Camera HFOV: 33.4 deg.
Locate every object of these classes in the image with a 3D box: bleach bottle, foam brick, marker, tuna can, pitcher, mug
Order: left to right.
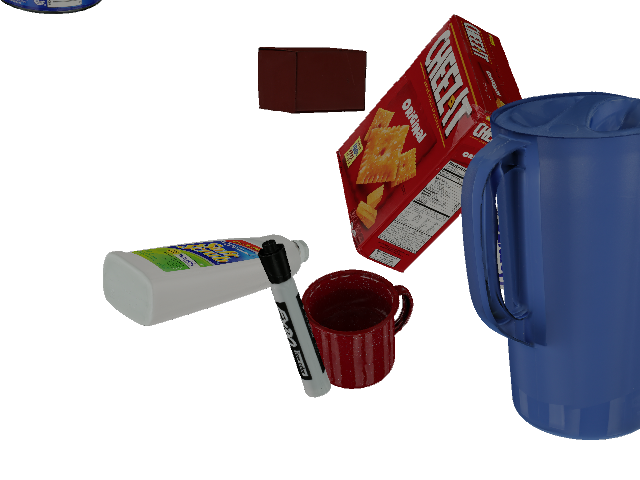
[{"bbox_3d":[-0.202,-0.201,0.794,0.086,0.034,0.086,6,36,-4],"label":"tuna can"},{"bbox_3d":[-0.120,0.033,1.244,0.250,0.068,0.103,-14,30,-41],"label":"bleach bottle"},{"bbox_3d":[-0.018,0.054,0.737,0.020,0.121,0.020,-15,23,6],"label":"marker"},{"bbox_3d":[-0.007,-0.134,0.888,0.078,0.051,0.053,-7,16,-38],"label":"foam brick"},{"bbox_3d":[0.040,0.083,1.036,0.117,0.081,0.093,-26,43,-25],"label":"mug"},{"bbox_3d":[0.184,0.020,0.777,0.149,0.243,0.145,0,20,13],"label":"pitcher"}]

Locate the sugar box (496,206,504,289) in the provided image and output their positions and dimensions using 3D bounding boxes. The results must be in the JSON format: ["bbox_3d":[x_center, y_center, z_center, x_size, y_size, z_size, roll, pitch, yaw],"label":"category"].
[{"bbox_3d":[0.271,0.014,1.256,0.176,0.093,0.048,3,21,0],"label":"sugar box"}]

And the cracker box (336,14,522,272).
[{"bbox_3d":[0.108,-0.099,1.094,0.072,0.164,0.214,21,-51,-27],"label":"cracker box"}]
